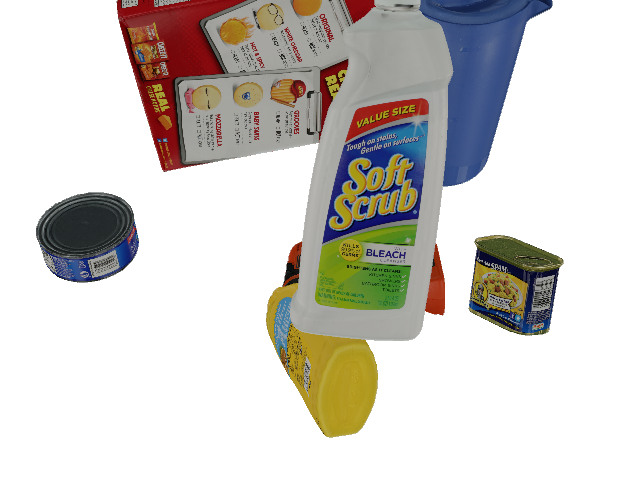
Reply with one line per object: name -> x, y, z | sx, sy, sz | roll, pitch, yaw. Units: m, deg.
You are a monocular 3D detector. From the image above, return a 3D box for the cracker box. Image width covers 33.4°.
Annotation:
cracker box -> -0.053, -0.159, 0.925 | 0.213, 0.164, 0.072 | -11, 43, -1

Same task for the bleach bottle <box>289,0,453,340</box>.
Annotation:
bleach bottle -> 0.036, -0.056, 0.747 | 0.102, 0.251, 0.068 | 5, 21, 4

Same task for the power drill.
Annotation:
power drill -> 0.048, 0.053, 1.238 | 0.187, 0.057, 0.184 | -1, 28, 2

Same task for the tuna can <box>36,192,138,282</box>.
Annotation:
tuna can -> -0.204, -0.003, 0.941 | 0.086, 0.034, 0.086 | -3, 42, 2

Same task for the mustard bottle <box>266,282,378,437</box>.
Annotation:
mustard bottle -> -0.008, 0.093, 0.996 | 0.058, 0.096, 0.192 | -6, 26, -19

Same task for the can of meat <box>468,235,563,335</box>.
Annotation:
can of meat -> 0.214, 0.050, 1.185 | 0.057, 0.084, 0.102 | -9, 23, -36

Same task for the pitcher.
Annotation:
pitcher -> 0.119, -0.171, 1.064 | 0.144, 0.243, 0.149 | -32, 59, -24
